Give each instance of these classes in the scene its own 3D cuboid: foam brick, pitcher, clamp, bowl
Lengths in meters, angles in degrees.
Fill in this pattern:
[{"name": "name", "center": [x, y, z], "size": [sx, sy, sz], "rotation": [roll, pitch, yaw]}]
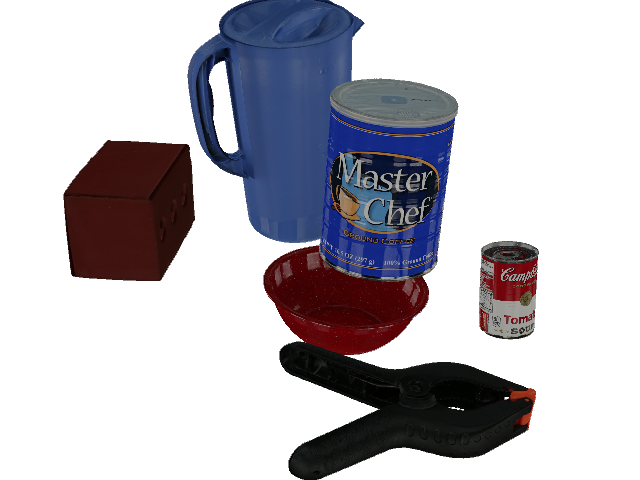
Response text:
[{"name": "foam brick", "center": [-0.107, -0.018, 0.608], "size": [0.051, 0.053, 0.078], "rotation": [5, 29, 8]}, {"name": "pitcher", "center": [-0.039, -0.119, 1.104], "size": [0.149, 0.243, 0.144], "rotation": [8, 35, 15]}, {"name": "clamp", "center": [0.053, 0.113, 0.683], "size": [0.171, 0.039, 0.120], "rotation": [4, 37, 2]}, {"name": "bowl", "center": [0.023, 0.065, 1.048], "size": [0.162, 0.055, 0.162], "rotation": [3, 28, -2]}]

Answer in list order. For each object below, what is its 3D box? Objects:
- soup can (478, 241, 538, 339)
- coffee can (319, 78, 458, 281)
[{"name": "soup can", "center": [0.226, 0.060, 1.286], "size": [0.068, 0.102, 0.068], "rotation": [-1, 19, 0]}, {"name": "coffee can", "center": [0.054, -0.051, 0.881], "size": [0.103, 0.140, 0.103], "rotation": [3, 26, -2]}]
